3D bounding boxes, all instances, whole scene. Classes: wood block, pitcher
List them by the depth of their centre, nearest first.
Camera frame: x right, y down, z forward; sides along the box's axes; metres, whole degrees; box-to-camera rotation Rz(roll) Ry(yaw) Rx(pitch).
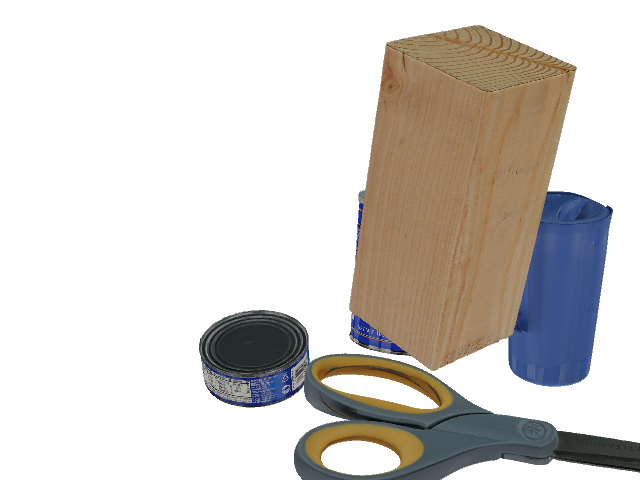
[{"bbox_3d":[0.091,-0.029,0.726,0.090,0.206,0.091,-18,38,-36],"label":"wood block"},{"bbox_3d":[0.297,0.066,1.398,0.149,0.243,0.144,5,21,15],"label":"pitcher"}]

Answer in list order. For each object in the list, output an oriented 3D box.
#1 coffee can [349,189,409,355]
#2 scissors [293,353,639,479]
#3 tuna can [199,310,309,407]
[{"bbox_3d":[0.083,0.027,1.011,0.103,0.140,0.103,3,11,-1],"label":"coffee can"},{"bbox_3d":[0.077,0.094,0.450,0.202,0.016,0.096,16,34,23],"label":"scissors"},{"bbox_3d":[-0.051,0.092,0.837,0.086,0.034,0.086,-3,30,1],"label":"tuna can"}]
